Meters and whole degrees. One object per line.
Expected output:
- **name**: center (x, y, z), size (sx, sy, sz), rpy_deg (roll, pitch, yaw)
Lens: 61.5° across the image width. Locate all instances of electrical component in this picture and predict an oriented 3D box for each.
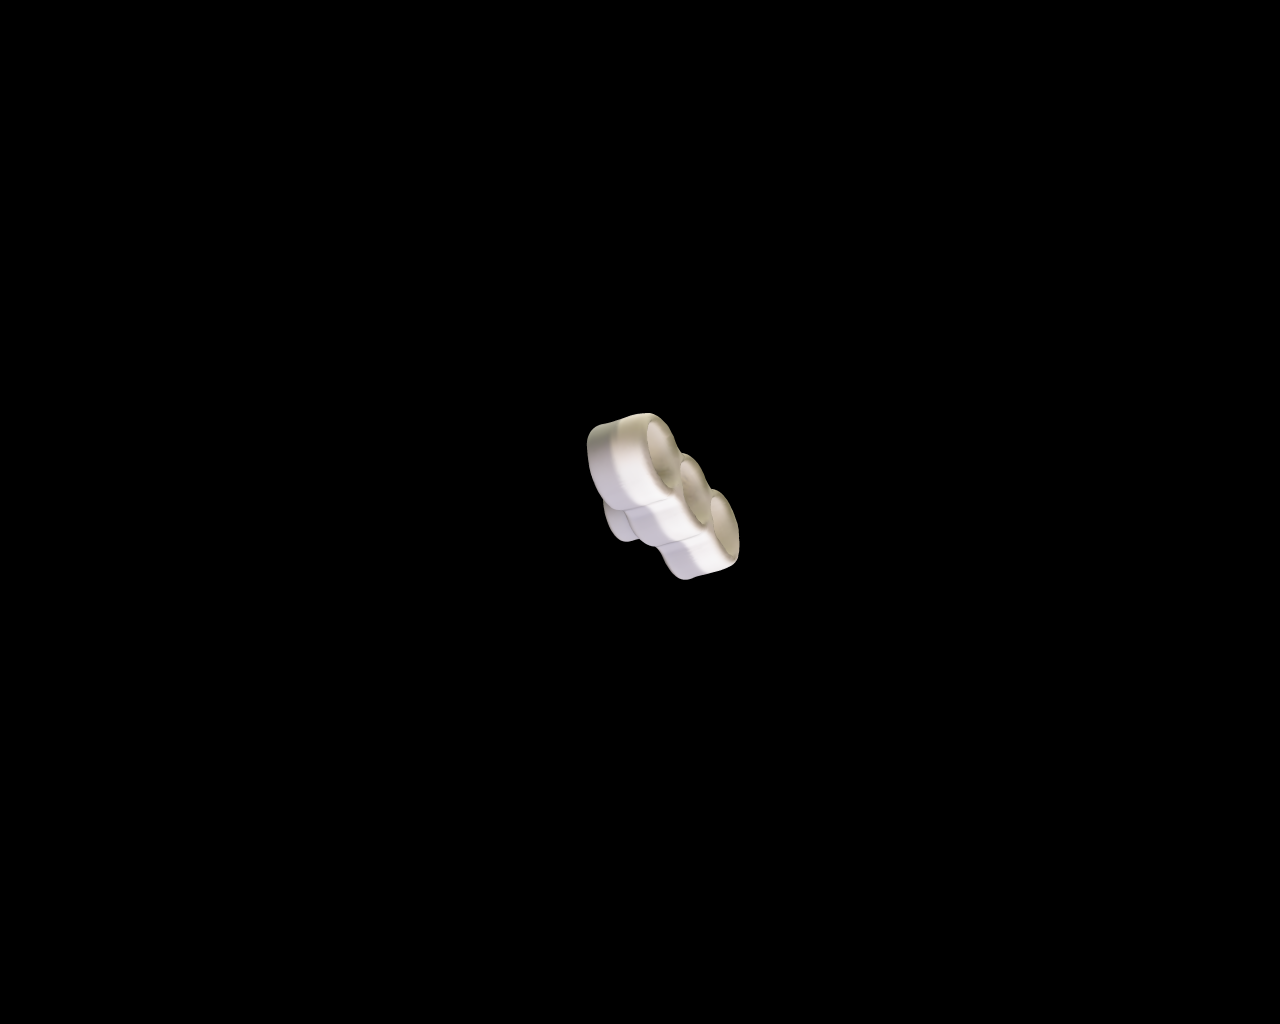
- **electrical component**: center (0.001, -0.003, 0.650), size (0.073, 0.052, 0.138), rpy_deg (-16, -37, 22)
